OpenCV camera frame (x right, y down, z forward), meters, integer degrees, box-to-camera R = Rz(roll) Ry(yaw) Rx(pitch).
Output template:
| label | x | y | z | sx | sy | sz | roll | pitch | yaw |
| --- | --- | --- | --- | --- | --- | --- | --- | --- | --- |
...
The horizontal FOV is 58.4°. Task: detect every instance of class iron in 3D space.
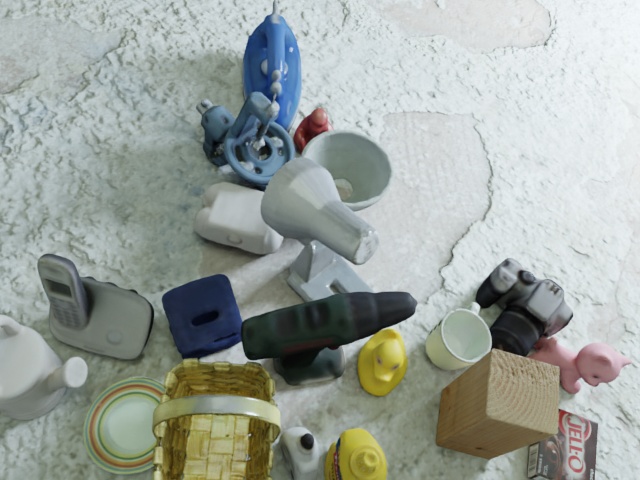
| label | x | y | z | sx | sy | sz | roll | pitch | yaw |
| --- | --- | --- | --- | --- | --- | --- | --- | --- | --- |
| iron | -0.085 | -0.315 | 1.074 | 0.119 | 0.141 | 0.258 | 0 | 62 | -9 |

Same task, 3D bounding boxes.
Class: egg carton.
| label | x | y | z | sx | sy | sz | roll | pitch | yaw |
| --- | --- | --- | --- | --- | --- | --- | --- | --- | --- |
| egg carton | -0.129 | -0.034 | 0.954 | 0.150 | 0.069 | 0.107 | 14 | 60 | -1 |

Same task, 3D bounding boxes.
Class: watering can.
| label | x | y | z | sx | sy | sz | roll | pitch | yaw |
| --- | --- | --- | --- | --- | --- | --- | --- | --- | --- |
| watering can | -0.391 | 0.159 | 0.736 | 0.173 | 0.194 | 0.101 | -9 | 63 | -13 |

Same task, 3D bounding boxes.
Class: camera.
| label | x | y | z | sx | sy | sz | roll | pitch | yaw |
| --- | --- | --- | --- | --- | --- | --- | --- | --- | --- |
| camera | 0.318 | 0.118 | 0.923 | 0.143 | 0.101 | 0.137 | 40 | 63 | 13 |

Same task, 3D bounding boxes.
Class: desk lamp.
| label | x | y | z | sx | sy | sz | roll | pitch | yaw |
| --- | --- | --- | --- | --- | --- | --- | --- | --- | --- |
| desk lamp | 0.008 | 0.003 | 0.872 | 0.118 | 0.213 | 0.203 | -38 | 73 | -25 |

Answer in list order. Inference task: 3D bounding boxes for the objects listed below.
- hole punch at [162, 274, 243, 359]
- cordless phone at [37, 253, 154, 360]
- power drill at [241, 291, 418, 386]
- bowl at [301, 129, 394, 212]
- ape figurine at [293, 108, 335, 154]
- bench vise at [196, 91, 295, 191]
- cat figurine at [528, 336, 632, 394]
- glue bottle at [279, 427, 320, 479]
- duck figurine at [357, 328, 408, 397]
| label | x | y | z | sx | sy | sz | roll | pitch | yaw |
| --- | --- | --- | --- | --- | --- | --- | --- | --- | --- |
| hole punch | -0.170 | 0.116 | 0.854 | 0.109 | 0.091 | 0.101 | -19 | 66 | -18 |
| cordless phone | -0.311 | 0.089 | 0.792 | 0.147 | 0.185 | 0.094 | 14 | 60 | -1 |
| power drill | 0.004 | 0.136 | 0.802 | 0.230 | 0.208 | 0.075 | -8 | 63 | -13 |
| bowl | 0.044 | -0.111 | 1.020 | 0.167 | 0.075 | 0.167 | 4 | 61 | -7 |
| ape figurine | -0.008 | -0.205 | 1.053 | 0.078 | 0.092 | 0.076 | 6 | 61 | -5 |
| bench vise | -0.131 | -0.174 | 0.944 | 0.207 | 0.220 | 0.121 | 24 | 61 | 5 |
| cat figurine | 0.404 | 0.186 | 0.889 | 0.127 | 0.118 | 0.067 | 26 | 61 | 6 |
| glue bottle | -0.023 | 0.274 | 0.742 | 0.037 | 0.173 | 0.078 | -14 | 64 | -16 |
| duck figurine | 0.101 | 0.176 | 0.865 | 0.077 | 0.086 | 0.104 | 21 | 60 | 3 |
